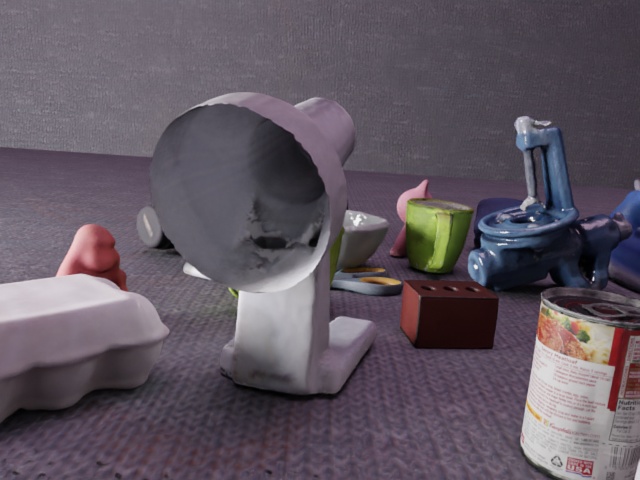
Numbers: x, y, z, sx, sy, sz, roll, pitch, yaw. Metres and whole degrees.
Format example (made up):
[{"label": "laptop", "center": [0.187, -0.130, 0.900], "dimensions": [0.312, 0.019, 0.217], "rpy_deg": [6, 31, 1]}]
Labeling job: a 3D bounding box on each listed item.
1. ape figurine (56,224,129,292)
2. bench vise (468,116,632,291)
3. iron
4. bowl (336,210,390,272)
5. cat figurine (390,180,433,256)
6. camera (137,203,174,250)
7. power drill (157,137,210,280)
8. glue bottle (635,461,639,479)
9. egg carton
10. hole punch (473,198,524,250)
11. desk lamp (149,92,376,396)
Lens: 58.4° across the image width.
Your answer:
[{"label": "ape figurine", "center": [-0.204, 0.032, 0.514], "dimensions": [0.076, 0.092, 0.078], "rpy_deg": [9, 13, 24]}, {"label": "bench vise", "center": [0.296, -0.044, 0.739], "dimensions": [0.208, 0.220, 0.121], "rpy_deg": [-2, 13, -27]}, {"label": "iron", "center": [0.479, -0.006, 0.810], "dimensions": [0.118, 0.141, 0.258], "rpy_deg": [5, 12, 7]}, {"label": "bowl", "center": [0.007, 0.003, 0.775], "dimensions": [0.167, 0.075, 0.167], "rpy_deg": [4, 11, -1]}, {"label": "cat figurine", "center": [0.153, -0.038, 0.918], "dimensions": [0.067, 0.118, 0.128], "rpy_deg": [6, 12, 10]}, {"label": "camera", "center": [-0.203, -0.038, 0.839], "dimensions": [0.142, 0.101, 0.137], "rpy_deg": [13, 14, 37]}, {"label": "power drill", "center": [-0.106, -0.057, 0.695], "dimensions": [0.228, 0.208, 0.076], "rpy_deg": [11, 13, 30]}, {"label": "glue bottle", "center": [0.190, 0.069, 0.260], "dimensions": [0.078, 0.173, 0.037], "rpy_deg": [-1, 12, -22]}, {"label": "egg carton", "center": [-0.188, 0.070, 0.390], "dimensions": [0.107, 0.069, 0.151], "rpy_deg": [14, 15, 41]}, {"label": "hole punch", "center": [0.311, -0.020, 0.950], "dimensions": [0.108, 0.091, 0.101], "rpy_deg": [7, 12, 16]}, {"label": "desk lamp", "center": [-0.025, 0.001, 0.422], "dimensions": [0.117, 0.213, 0.204], "rpy_deg": [8, 12, 17]}]
